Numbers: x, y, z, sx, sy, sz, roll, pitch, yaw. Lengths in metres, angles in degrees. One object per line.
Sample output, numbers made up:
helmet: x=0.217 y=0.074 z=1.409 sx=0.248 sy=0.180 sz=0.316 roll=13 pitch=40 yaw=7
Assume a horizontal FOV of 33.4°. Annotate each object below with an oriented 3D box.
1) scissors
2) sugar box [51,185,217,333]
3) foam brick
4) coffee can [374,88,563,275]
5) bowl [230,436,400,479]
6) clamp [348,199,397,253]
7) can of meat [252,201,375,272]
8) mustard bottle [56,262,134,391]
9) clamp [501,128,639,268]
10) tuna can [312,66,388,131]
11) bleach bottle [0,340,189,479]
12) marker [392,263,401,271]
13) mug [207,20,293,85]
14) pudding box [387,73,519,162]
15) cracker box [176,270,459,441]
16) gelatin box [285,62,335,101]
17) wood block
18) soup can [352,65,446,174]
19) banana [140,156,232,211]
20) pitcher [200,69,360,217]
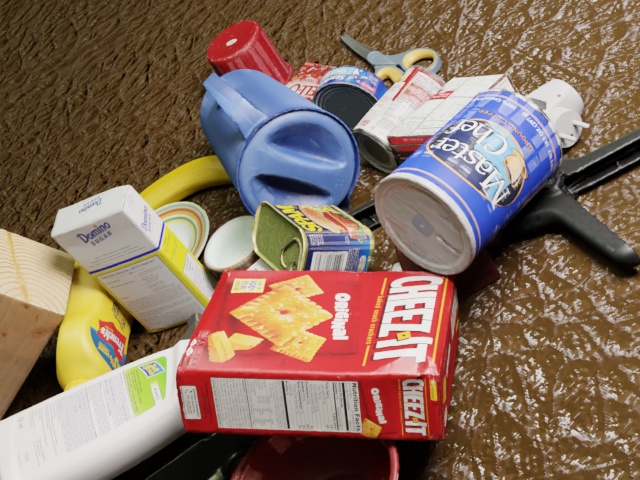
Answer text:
scissors: x=0.087 y=-0.227 z=1.300 sx=0.096 sy=0.016 sz=0.202 roll=-28 pitch=38 yaw=8
sugar box: x=-0.188 y=0.023 z=1.117 sx=0.093 sy=0.176 sz=0.048 roll=-18 pitch=40 yaw=21
foam brick: x=0.118 y=0.021 z=0.983 sx=0.078 sy=0.053 sz=0.051 roll=-28 pitch=38 yaw=8
coffee can: x=0.129 y=-0.052 z=0.926 sx=0.103 sy=0.103 sz=0.140 roll=14 pitch=47 yaw=45
bowl: x=0.001 y=0.213 z=0.867 sx=0.162 sy=0.055 sz=0.162 roll=-21 pitch=40 yaw=19
clamp: x=0.107 y=-0.045 z=1.070 sx=0.171 sy=0.039 sz=0.120 roll=-41 pitch=36 yaw=-6
can of meat: x=-0.007 y=0.001 z=1.058 sx=0.102 sy=0.083 sz=0.057 roll=38 pitch=122 yaw=52
mustard bottle: x=-0.239 y=0.110 z=1.130 sx=0.058 sy=0.096 sz=0.191 roll=-12 pitch=42 yaw=11
clamp: x=0.219 y=-0.037 z=0.977 sx=0.210 sy=0.036 sz=0.164 roll=-6 pitch=46 yaw=36
tuna can: x=0.036 y=-0.155 z=1.206 sx=0.086 sy=0.086 sz=0.033 roll=-7 pitch=44 yaw=32
bleach bottle: x=-0.171 y=0.163 z=0.985 sx=0.251 sy=0.068 sz=0.103 roll=-25 pitch=50 yaw=0
marker: x=0.068 y=0.072 z=0.995 sx=0.020 sy=0.020 sz=0.121 roll=-11 pitch=44 yaw=29
mug: x=-0.099 y=-0.236 z=1.400 sx=0.093 sy=0.081 sz=0.117 roll=-37 pitch=37 yaw=0
pudding box: x=0.136 y=-0.123 z=1.085 sx=0.113 sy=0.039 sz=0.090 roll=-43 pitch=24 yaw=-20
cracker box: x=0.004 y=0.090 z=0.896 sx=0.214 sy=0.072 sz=0.164 roll=-1 pitch=28 yaw=12
gelatin box: x=-0.007 y=-0.181 z=1.313 sx=0.073 sy=0.030 sz=0.089 roll=-50 pitch=39 yaw=-16
wood block: x=-0.351 y=0.099 z=1.159 sx=0.206 sy=0.090 sz=0.091 roll=-52 pitch=25 yaw=34
soup can: x=0.090 y=-0.130 z=1.152 sx=0.102 sy=0.068 sz=0.069 roll=-49 pitch=39 yaw=-15
banana: x=-0.177 y=-0.056 z=1.307 sx=0.198 sy=0.037 sz=0.069 roll=-25 pitch=39 yaw=15
pitcher: x=-0.063 y=-0.120 z=1.185 sx=0.144 sy=0.149 sz=0.243 roll=-6 pitch=23 yaw=-18
